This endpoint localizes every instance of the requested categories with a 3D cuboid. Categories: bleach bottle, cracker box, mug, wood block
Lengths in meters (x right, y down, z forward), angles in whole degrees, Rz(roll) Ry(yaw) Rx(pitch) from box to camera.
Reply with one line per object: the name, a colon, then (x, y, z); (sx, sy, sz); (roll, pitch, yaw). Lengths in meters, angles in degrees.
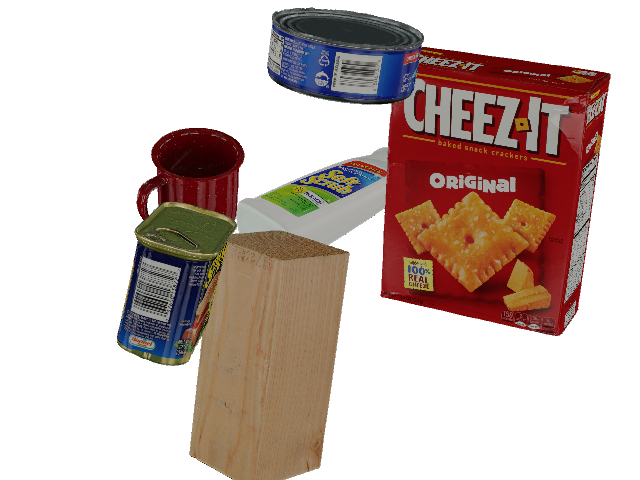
bleach bottle: (0.023, -0.057, 1.305); (0.250, 0.068, 0.103); (-31, 45, -33)
cracker box: (0.139, -0.040, 0.888); (0.164, 0.214, 0.072); (13, 27, 24)
mug: (-0.134, -0.052, 1.086); (0.117, 0.081, 0.093); (-27, 49, -33)
wood block: (-0.048, 0.102, 0.958); (0.090, 0.206, 0.090); (18, 16, 39)

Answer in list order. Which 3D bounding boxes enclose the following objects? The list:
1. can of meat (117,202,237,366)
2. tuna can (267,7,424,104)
can of meat: (-0.100, 0.029, 0.739); (0.057, 0.084, 0.102); (16, 16, 1)
tuna can: (0.013, -0.104, 0.600); (0.086, 0.034, 0.086); (7, 23, -3)
